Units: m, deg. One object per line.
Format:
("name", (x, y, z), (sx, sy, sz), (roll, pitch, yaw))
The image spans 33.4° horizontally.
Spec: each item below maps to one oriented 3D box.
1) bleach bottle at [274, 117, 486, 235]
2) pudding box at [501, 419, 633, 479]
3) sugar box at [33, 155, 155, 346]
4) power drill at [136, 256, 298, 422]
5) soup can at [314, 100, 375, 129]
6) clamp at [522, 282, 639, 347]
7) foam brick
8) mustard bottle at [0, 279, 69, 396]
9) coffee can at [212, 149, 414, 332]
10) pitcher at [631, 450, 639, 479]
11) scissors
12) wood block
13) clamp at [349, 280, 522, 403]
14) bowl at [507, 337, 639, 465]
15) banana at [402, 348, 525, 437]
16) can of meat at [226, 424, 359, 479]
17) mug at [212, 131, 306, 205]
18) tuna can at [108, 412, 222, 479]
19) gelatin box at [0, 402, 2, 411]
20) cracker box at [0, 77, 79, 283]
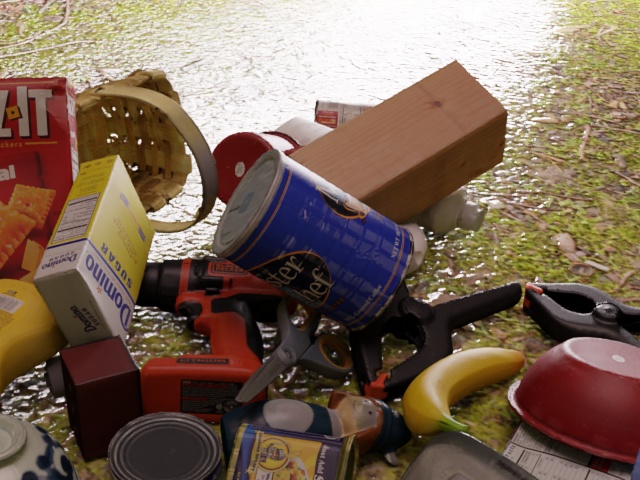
("bleach bottle", (0.057, -0.059, 1.166), (0.251, 0.068, 0.102), (22, 42, 23))
("pudding box", (0.188, 0.186, 0.804), (0.114, 0.039, 0.089), (16, 34, 24))
("sugar box", (-0.188, 0.012, 0.914), (0.048, 0.093, 0.176), (-15, 34, 9))
("power drill", (-0.111, 0.078, 0.938), (0.184, 0.057, 0.187), (2, 32, -1))
("soup can", (0.044, -0.132, 1.274), (0.102, 0.068, 0.068), (4, 32, 4))
("clamp", (0.263, 0.084, 0.973), (0.172, 0.039, 0.120), (12, 28, 21))
("foam brick", (-0.172, 0.124, 0.843), (0.051, 0.078, 0.053), (-14, 34, -23))
("mustard bottle", (-0.285, 0.099, 0.834), (0.096, 0.058, 0.191), (16, 31, 19))
("coffee can", (-0.006, 0.001, 0.909), (0.140, 0.103, 0.103), (31, 27, -18))
("pitcher", (0.220, 0.222, 0.644), (0.149, 0.145, 0.242), (32, 45, 11))
("scissors", (-0.014, 0.106, 0.873), (0.096, 0.016, 0.201), (43, 24, -12))
("wood block", (0.081, -0.083, 1.087), (0.206, 0.090, 0.091), (-31, 60, -14))
("clamp", (0.076, 0.065, 0.970), (0.165, 0.036, 0.209), (30, 45, 14))
("bowl", (0.234, 0.120, 0.853), (0.162, 0.055, 0.162), (10, 14, -3))
("banana", (0.112, 0.124, 0.874), (0.070, 0.037, 0.197), (16, 19, 20))
("can of meat", (-0.023, 0.184, 0.751), (0.084, 0.057, 0.102), (6, 61, 11))
("mug", (-0.056, -0.075, 1.117), (0.117, 0.093, 0.081), (-17, -4, 18))
("tuna can", (-0.117, 0.171, 0.811), (0.086, 0.034, 0.086), (2, 32, -1))
("gelatin box", (-0.312, 0.138, 0.854), (0.073, 0.030, 0.089), (16, 35, 20))
("cracker box", (-0.302, -0.037, 0.967), (0.164, 0.214, 0.072), (-3, -2, -8))
